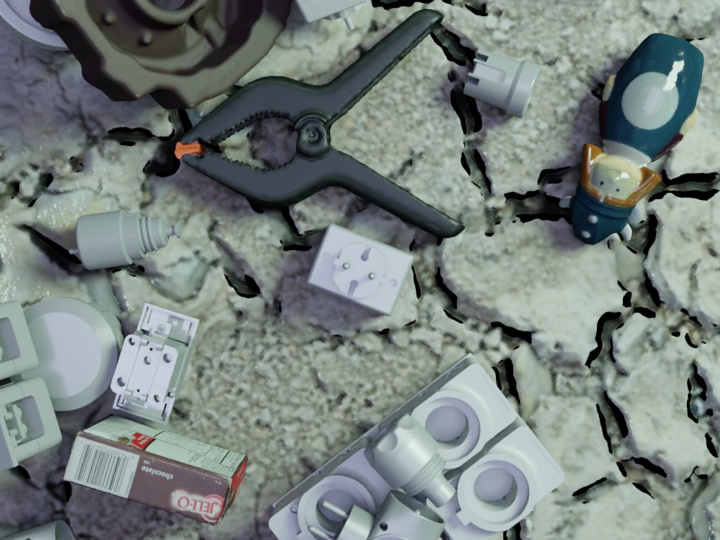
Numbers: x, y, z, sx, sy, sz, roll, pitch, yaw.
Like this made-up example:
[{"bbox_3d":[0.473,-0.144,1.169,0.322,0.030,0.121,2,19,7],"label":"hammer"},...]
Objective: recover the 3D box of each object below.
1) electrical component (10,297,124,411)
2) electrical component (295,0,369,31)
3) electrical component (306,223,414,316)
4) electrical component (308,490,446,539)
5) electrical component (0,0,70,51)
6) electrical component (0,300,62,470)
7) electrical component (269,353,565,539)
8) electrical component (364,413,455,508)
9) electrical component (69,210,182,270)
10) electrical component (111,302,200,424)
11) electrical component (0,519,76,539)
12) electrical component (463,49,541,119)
[{"bbox_3d":[-0.211,0.059,0.778,0.080,0.051,0.080,0,91,1],"label":"electrical component"},{"bbox_3d":[-0.019,-0.202,0.757,0.047,0.076,0.065,-18,54,11],"label":"electrical component"},{"bbox_3d":[0.000,0.000,0.759,0.066,0.077,0.047,21,92,1],"label":"electrical component"},{"bbox_3d":[0.004,0.182,0.718,0.079,0.044,0.077,29,92,1],"label":"electrical component"},{"bbox_3d":[-0.214,-0.207,0.763,0.108,0.060,0.108,-1,92,-21],"label":"electrical component"},{"bbox_3d":[-0.307,0.096,0.750,0.186,0.060,0.105,-17,91,24],"label":"electrical component"},{"bbox_3d":[0.040,0.160,0.771,0.186,0.060,0.105,-38,90,2],"label":"electrical component"},{"bbox_3d":[0.037,0.130,0.717,0.043,0.043,0.062,-43,92,2],"label":"electrical component"},{"bbox_3d":[-0.169,-0.024,0.781,0.078,0.040,0.040,-8,91,2],"label":"electrical component"},{"bbox_3d":[-0.149,0.068,0.771,0.042,0.064,0.081,17,92,2],"label":"electrical component"},{"bbox_3d":[-0.244,0.232,0.786,0.077,0.044,0.079,-19,91,2],"label":"electrical component"},{"bbox_3d":[0.102,-0.135,0.774,0.046,0.040,0.040,21,92,7],"label":"electrical component"}]
